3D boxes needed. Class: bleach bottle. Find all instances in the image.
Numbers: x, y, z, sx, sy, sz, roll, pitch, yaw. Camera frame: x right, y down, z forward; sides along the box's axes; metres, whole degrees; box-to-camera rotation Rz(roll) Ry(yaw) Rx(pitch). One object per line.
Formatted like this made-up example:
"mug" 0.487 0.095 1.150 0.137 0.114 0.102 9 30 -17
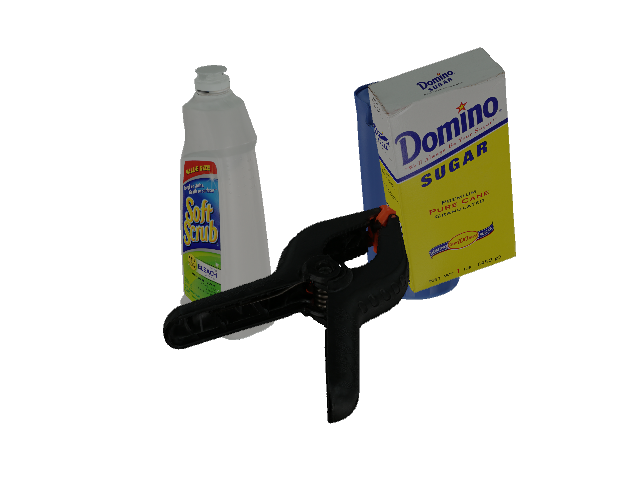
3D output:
"bleach bottle" -0.094 -0.038 0.987 0.067 0.251 0.103 -21 30 -33

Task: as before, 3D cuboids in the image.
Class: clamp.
"clamp" 0.007 0.037 0.620 0.120 0.039 0.171 33 49 25

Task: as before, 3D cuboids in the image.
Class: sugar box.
"sugar box" 0.095 -0.049 0.804 0.093 0.176 0.048 -20 43 -8

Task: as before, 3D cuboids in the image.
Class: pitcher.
"pitcher" 0.114 -0.064 1.238 0.149 0.243 0.145 -5 22 -8
